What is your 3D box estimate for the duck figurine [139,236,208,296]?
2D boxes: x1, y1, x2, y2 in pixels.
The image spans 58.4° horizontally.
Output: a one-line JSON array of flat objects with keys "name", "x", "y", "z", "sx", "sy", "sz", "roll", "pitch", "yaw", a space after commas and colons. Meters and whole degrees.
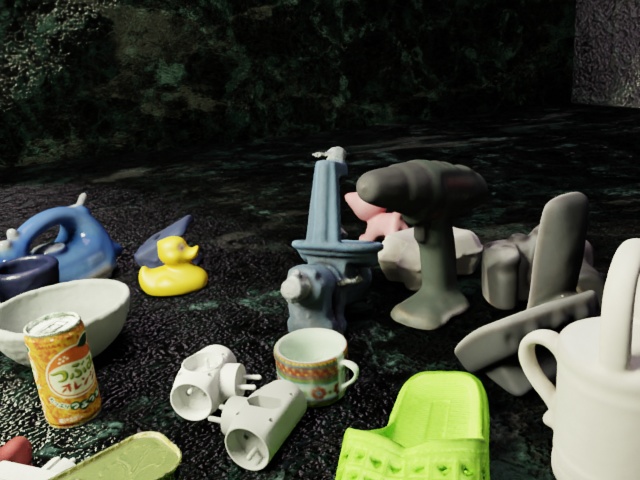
[{"name": "duck figurine", "x": -0.233, "y": 0.037, "z": 0.897, "sx": 0.104, "sy": 0.086, "sz": 0.077, "roll": -7, "pitch": 18, "yaw": -7}]

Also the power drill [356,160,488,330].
[{"name": "power drill", "x": 0.133, "y": -0.002, "z": 0.716, "sx": 0.075, "sy": 0.208, "sz": 0.230, "roll": 12, "pitch": 24, "yaw": 42}]

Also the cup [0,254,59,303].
[{"name": "cup", "x": -0.419, "y": 0.077, "z": 0.804, "sx": 0.117, "sy": 0.095, "sz": 0.092, "roll": 0, "pitch": 18, "yaw": 16}]

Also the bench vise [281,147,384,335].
[{"name": "bench vise", "x": 0.018, "y": 0.002, "z": 0.717, "sx": 0.121, "sy": 0.220, "sz": 0.207, "roll": -3, "pitch": 18, "yaw": 7}]

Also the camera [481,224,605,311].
[{"name": "camera", "x": 0.288, "y": 0.040, "z": 0.724, "sx": 0.143, "sy": 0.101, "sz": 0.137, "roll": -4, "pitch": 18, "yaw": 2}]

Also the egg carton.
[{"name": "egg carton", "x": 0.166, "y": 0.021, "z": 0.866, "sx": 0.151, "sy": 0.069, "sz": 0.107, "roll": -14, "pitch": 20, "yaw": -27}]

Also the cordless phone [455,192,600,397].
[{"name": "cordless phone", "x": 0.212, "y": 0.048, "z": 0.578, "sx": 0.148, "sy": 0.185, "sz": 0.093, "roll": -14, "pitch": 20, "yaw": -27}]

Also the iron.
[{"name": "iron", "x": -0.436, "y": 0.020, "z": 0.912, "sx": 0.118, "sy": 0.141, "sz": 0.259, "roll": 1, "pitch": 18, "yaw": 17}]

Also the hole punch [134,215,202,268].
[{"name": "hole punch", "x": -0.263, "y": 0.010, "z": 0.980, "sx": 0.101, "sy": 0.091, "sz": 0.108, "roll": -5, "pitch": 18, "yaw": -1}]

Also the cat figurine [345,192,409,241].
[{"name": "cat figurine", "x": 0.106, "y": -0.051, "z": 1.030, "sx": 0.067, "sy": 0.118, "sz": 0.127, "roll": -19, "pitch": 22, "yaw": -37}]

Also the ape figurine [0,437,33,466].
[{"name": "ape figurine", "x": -0.288, "y": 0.173, "z": 0.473, "sx": 0.077, "sy": 0.092, "sz": 0.076, "roll": 1, "pitch": 19, "yaw": 19}]

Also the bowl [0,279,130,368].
[{"name": "bowl", "x": -0.313, "y": 0.111, "z": 0.704, "sx": 0.167, "sy": 0.075, "sz": 0.167, "roll": -4, "pitch": 18, "yaw": 2}]

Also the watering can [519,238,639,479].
[{"name": "watering can", "x": 0.232, "y": 0.094, "z": 0.413, "sx": 0.172, "sy": 0.194, "sz": 0.101, "roll": 3, "pitch": 19, "yaw": 23}]
